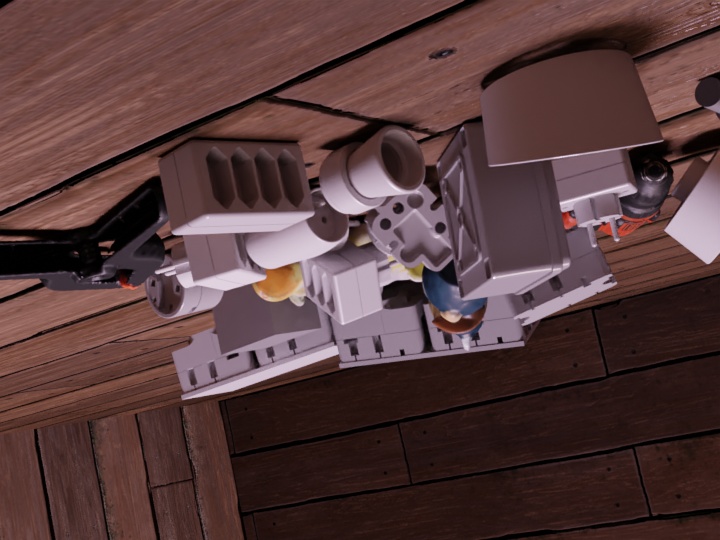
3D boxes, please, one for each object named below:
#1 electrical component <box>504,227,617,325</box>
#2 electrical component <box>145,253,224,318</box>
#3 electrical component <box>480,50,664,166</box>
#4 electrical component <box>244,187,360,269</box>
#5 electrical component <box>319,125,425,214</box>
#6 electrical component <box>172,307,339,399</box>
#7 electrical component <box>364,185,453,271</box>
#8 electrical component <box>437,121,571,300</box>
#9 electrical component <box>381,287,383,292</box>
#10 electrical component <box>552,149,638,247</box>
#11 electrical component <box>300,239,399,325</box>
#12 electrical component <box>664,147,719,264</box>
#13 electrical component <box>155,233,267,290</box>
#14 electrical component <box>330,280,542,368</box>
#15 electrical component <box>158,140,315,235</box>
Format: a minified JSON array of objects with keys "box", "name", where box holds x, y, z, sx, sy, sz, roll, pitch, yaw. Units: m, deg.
[{"box":[0.166,0.002,0.927,0.089,0.055,0.050,-26,161,13],"name":"electrical component"},{"box":[-0.151,0.011,0.931,0.055,0.055,0.047,-19,173,42],"name":"electrical component"},{"box":[0.119,-0.086,0.621,0.099,0.064,0.099,-12,172,-2],"name":"electrical component"},{"box":[-0.036,-0.033,0.829,0.079,0.044,0.077,-5,169,-42],"name":"electrical component"},{"box":[0.007,-0.063,0.684,0.045,0.045,0.055,-4,169,-46],"name":"electrical component"},{"box":[-0.094,0.078,1.144,0.186,0.060,0.105,-21,171,22],"name":"electrical component"},{"box":[0.036,-0.036,0.832,0.058,0.078,0.057,-44,-169,-2],"name":"electrical component"},{"box":[0.096,-0.040,0.747,0.056,0.108,0.108,-8,172,-7],"name":"electrical component"},{"box":[-0.008,-0.004,1.031,0.055,0.066,0.048,4,-171,-18],"name":"electrical component"},{"box":[0.192,-0.058,0.878,0.066,0.076,0.047,-15,171,20],"name":"electrical component"},{"box":[0.000,0.000,0.870,0.077,0.047,0.066,-21,-151,-22],"name":"electrical component"},{"box":[0.308,-0.066,0.936,0.108,0.060,0.108,-53,169,-15],"name":"electrical component"},{"box":[-0.124,-0.008,0.850,0.077,0.047,0.066,-16,171,12],"name":"electrical component"},{"box":[0.076,0.041,1.060,0.186,0.060,0.105,-9,-169,22],"name":"electrical component"},{"box":[-0.086,-0.045,0.659,0.083,0.047,0.076,-4,169,-44],"name":"electrical component"}]
